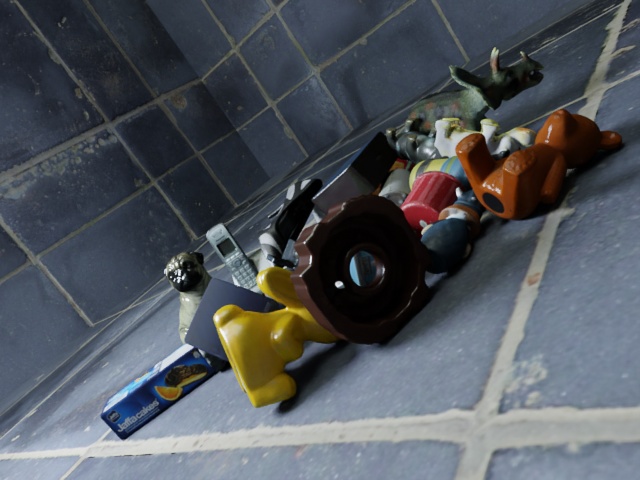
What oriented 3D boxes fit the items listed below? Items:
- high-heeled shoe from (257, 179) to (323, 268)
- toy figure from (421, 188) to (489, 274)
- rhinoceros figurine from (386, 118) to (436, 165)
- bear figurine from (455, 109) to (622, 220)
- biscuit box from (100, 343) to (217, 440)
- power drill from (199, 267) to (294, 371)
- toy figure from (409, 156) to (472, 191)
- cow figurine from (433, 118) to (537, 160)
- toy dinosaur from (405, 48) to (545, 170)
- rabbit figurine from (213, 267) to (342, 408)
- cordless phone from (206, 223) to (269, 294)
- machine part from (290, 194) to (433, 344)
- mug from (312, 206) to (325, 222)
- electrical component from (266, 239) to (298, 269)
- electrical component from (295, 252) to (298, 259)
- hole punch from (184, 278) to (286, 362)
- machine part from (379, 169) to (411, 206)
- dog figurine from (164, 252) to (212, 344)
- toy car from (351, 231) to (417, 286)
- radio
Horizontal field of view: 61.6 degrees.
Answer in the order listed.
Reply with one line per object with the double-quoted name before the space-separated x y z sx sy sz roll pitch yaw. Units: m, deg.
"high-heeled shoe" -0.046 -0.035 1.087 0.145 0.086 0.249 -31 33 13
"toy figure" 0.184 -0.016 0.739 0.154 0.064 0.058 -46 8 -37
"rhinoceros figurine" 0.205 -0.168 1.057 0.073 0.111 0.191 -27 40 -20
"bear figurine" 0.295 -0.120 0.712 0.196 0.131 0.120 -40 42 -7
"biscuit box" -0.275 0.253 0.927 0.203 0.062 0.059 -36 13 -2
"power drill" -0.112 0.132 0.947 0.207 0.086 0.232 -28 13 1
"toy figure" 0.224 -0.104 0.900 0.082 0.089 0.180 -31 8 -20
"cow figurine" 0.284 -0.159 0.936 0.168 0.098 0.068 11 21 19
"toy dinosaur" 0.256 -0.245 1.107 0.131 0.192 0.405 -41 15 -33
"rabbit figurine" -0.044 0.114 0.711 0.173 0.162 0.122 -20 -3 -13
"cordless phone" -0.142 0.025 1.150 0.146 0.184 0.089 -34 8 5
"machine part" 0.051 0.036 0.660 0.179 0.179 0.056 -40 10 -21
"mug" 0.030 -0.058 1.187 0.081 0.107 0.110 -41 12 -18
"electrical component" -0.036 0.031 0.973 0.075 0.119 0.047 27 95 58
"electrical component" -0.002 -0.003 0.908 0.094 0.021 0.063 -44 11 -27
"hole punch" -0.123 0.125 0.792 0.116 0.092 0.142 10 68 35
"machine part" 0.151 -0.081 1.034 0.079 0.079 0.243 -31 13 19
"dog figurine" -0.258 0.123 1.071 0.172 0.190 0.121 -31 13 24
"toy car" 0.096 0.018 0.789 0.103 0.109 0.161 -8 8 13
"radio" 0.078 -0.132 1.109 0.131 0.073 0.229 -41 6 34
